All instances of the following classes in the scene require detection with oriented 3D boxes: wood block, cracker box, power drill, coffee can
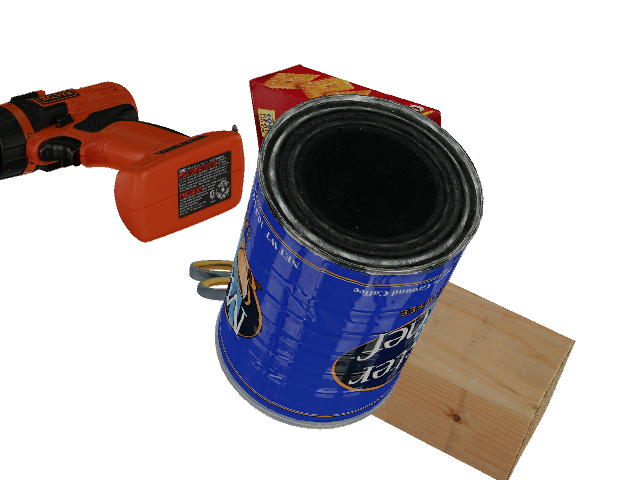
[{"bbox_3d":[0.076,0.087,0.829,0.206,0.091,0.090,26,48,17],"label":"wood block"},{"bbox_3d":[0.023,-0.061,1.001,0.072,0.164,0.214,-22,31,-28],"label":"cracker box"},{"bbox_3d":[-0.160,-0.057,0.732,0.188,0.057,0.184,22,34,35],"label":"power drill"},{"bbox_3d":[0.008,0.014,0.520,0.102,0.103,0.140,0,-37,-15],"label":"coffee can"}]

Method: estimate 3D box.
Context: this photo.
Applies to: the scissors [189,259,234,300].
[{"bbox_3d":[-0.045,0.046,1.141,0.202,0.016,0.096,5,21,6],"label":"scissors"}]
